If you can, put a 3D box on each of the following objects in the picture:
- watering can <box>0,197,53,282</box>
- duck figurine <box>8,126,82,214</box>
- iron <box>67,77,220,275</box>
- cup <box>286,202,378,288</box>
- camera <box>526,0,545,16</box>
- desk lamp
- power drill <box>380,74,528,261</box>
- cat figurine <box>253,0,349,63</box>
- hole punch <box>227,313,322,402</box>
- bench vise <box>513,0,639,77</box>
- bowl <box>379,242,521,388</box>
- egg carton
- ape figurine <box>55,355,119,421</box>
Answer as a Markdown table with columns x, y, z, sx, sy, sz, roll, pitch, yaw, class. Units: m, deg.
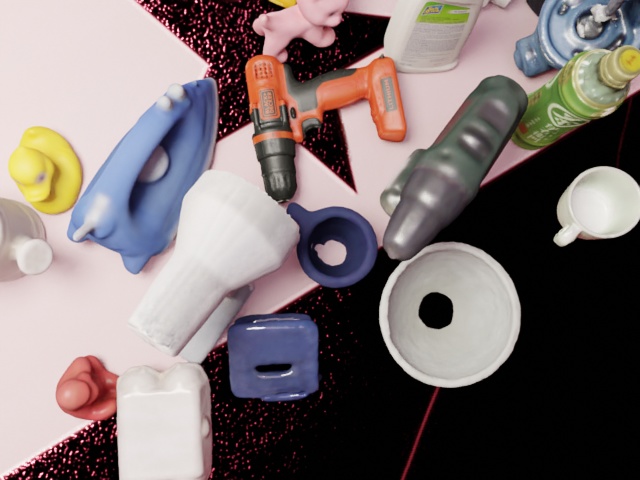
| x | y | z | sx | sy | sz | roll | pitch | yaw | class |
| --- | --- | --- | --- | --- | --- | --- | --- | --- | --- |
| -0.369 | -0.007 | 0.601 | 0.173 | 0.194 | 0.101 | -5 | 86 | -4 | watering can |
| -0.328 | -0.085 | 0.664 | 0.077 | 0.086 | 0.104 | -10 | 87 | -4 | duck figurine |
| -0.193 | -0.095 | 0.646 | 0.118 | 0.141 | 0.258 | 28 | 85 | -1 | iron |
| 0.006 | 0.002 | 0.677 | 0.118 | 0.095 | 0.092 | 40 | 85 | 0 | cup |
| 0.310 | -0.385 | 0.722 | 0.143 | 0.100 | 0.137 | -39 | 89 | -5 | camera |
| -0.119 | 0.041 | 0.606 | 0.118 | 0.213 | 0.203 | 34 | 85 | -1 | desk lamp |
| 0.130 | -0.067 | 0.633 | 0.075 | 0.208 | 0.230 | 36 | 85 | 0 | power drill |
| -0.017 | -0.277 | 0.683 | 0.128 | 0.117 | 0.067 | -24 | 88 | -5 | cat figurine |
| -0.051 | 0.138 | 0.665 | 0.108 | 0.091 | 0.101 | -3 | 86 | -4 | hole punch |
| 0.349 | -0.276 | 0.657 | 0.207 | 0.219 | 0.121 | -35 | 89 | -5 | bench vise |
| 0.148 | 0.088 | 0.691 | 0.167 | 0.074 | 0.167 | 0 | 86 | -4 | bowl |
| -0.178 | 0.218 | 0.662 | 0.107 | 0.069 | 0.150 | -4 | 86 | -4 | egg carton |
| -0.267 | 0.171 | 0.647 | 0.076 | 0.092 | 0.078 | -10 | 87 | -4 | ape figurine |
